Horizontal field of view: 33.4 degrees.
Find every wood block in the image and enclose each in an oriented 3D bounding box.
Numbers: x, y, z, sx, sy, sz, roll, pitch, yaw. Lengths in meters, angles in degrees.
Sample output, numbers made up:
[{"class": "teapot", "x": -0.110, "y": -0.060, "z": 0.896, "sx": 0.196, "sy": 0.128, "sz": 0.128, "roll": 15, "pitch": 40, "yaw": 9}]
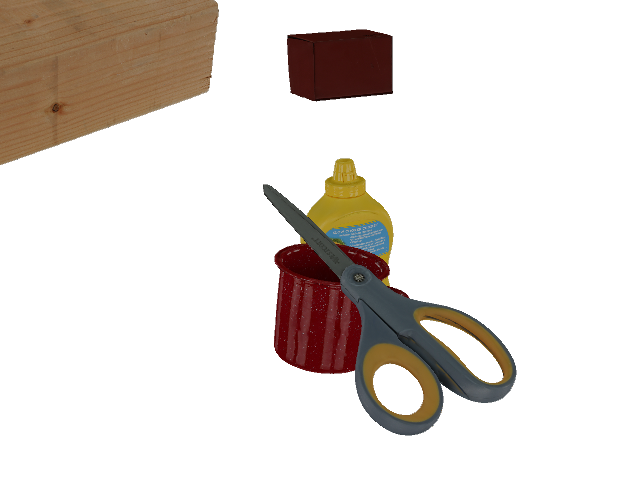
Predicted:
[{"class": "wood block", "x": -0.191, "y": -0.147, "z": 0.853, "sx": 0.205, "sy": 0.091, "sz": 0.090, "roll": -27, "pitch": 54, "yaw": -37}]

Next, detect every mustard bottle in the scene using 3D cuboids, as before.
[{"class": "mustard bottle", "x": 0.028, "y": 0.010, "z": 1.090, "sx": 0.096, "sy": 0.192, "sz": 0.058, "roll": -10, "pitch": 22, "yaw": -19}]

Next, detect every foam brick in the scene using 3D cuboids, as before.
[{"class": "foam brick", "x": 0.017, "y": -0.151, "z": 0.917, "sx": 0.078, "sy": 0.051, "sz": 0.053, "roll": -9, "pitch": 20, "yaw": -24}]

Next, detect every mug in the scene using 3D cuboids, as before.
[{"class": "mug", "x": 0.017, "y": 0.057, "z": 0.862, "sx": 0.117, "sy": 0.081, "sz": 0.093, "roll": 10, "pitch": 19, "yaw": 10}]

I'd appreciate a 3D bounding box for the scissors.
[{"class": "scissors", "x": 0.016, "y": 0.040, "z": 0.611, "sx": 0.202, "sy": 0.016, "sz": 0.096, "roll": 32, "pitch": 53, "yaw": 23}]
